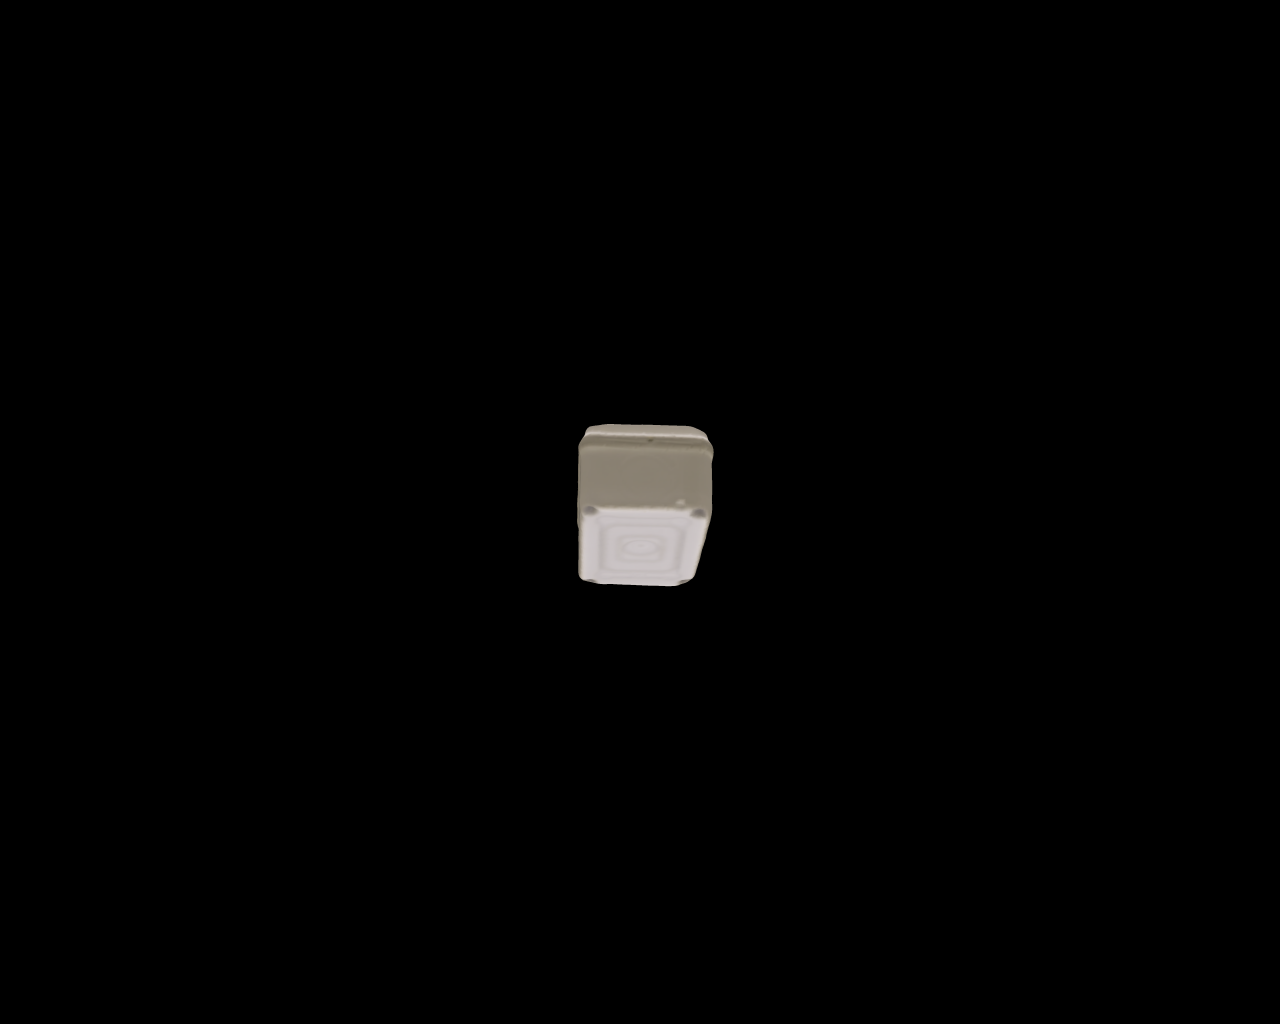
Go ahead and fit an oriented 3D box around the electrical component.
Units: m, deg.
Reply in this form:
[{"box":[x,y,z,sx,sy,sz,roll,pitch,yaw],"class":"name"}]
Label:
[{"box":[0.001,-0.003,0.650,0.078,0.057,0.113,2,-27,-3],"class":"electrical component"}]
